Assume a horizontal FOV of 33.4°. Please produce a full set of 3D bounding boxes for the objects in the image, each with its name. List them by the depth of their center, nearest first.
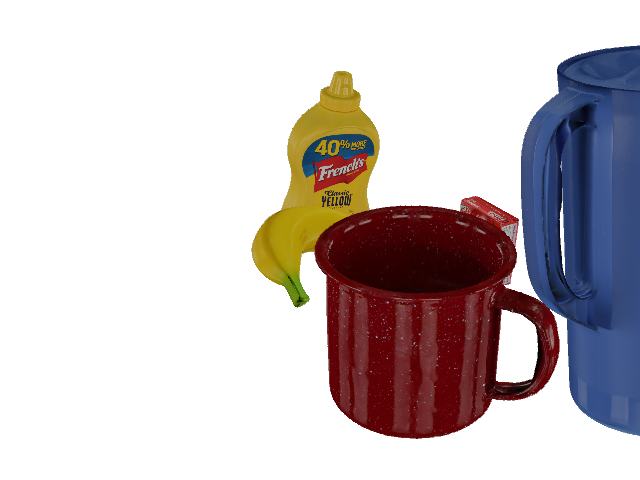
[{"bbox_3d":[0.055,0.041,0.503,0.117,0.081,0.093,12,29,24],"label":"mug"},{"bbox_3d":[0.209,0.002,0.686,0.149,0.243,0.144,3,22,16],"label":"pitcher"},{"bbox_3d":[-0.009,0.003,0.840,0.037,0.069,0.197,-35,0,23],"label":"banana"},{"bbox_3d":[0.012,-0.083,1.107,0.096,0.192,0.058,-4,30,-19],"label":"mustard bottle"},{"bbox_3d":[0.195,0.002,1.258,0.030,0.089,0.073,-16,33,-28],"label":"gelatin box"}]
